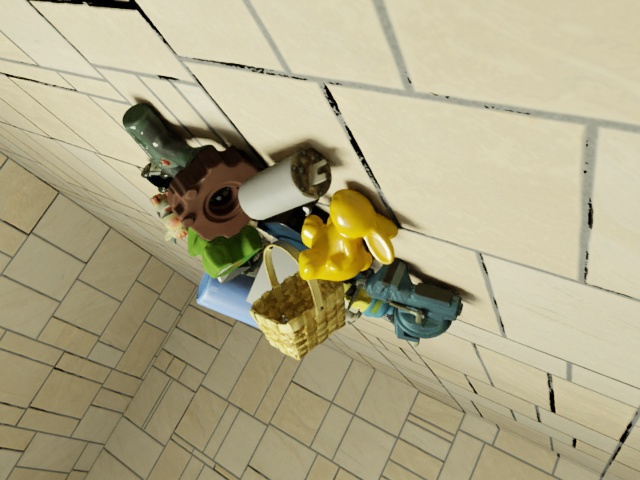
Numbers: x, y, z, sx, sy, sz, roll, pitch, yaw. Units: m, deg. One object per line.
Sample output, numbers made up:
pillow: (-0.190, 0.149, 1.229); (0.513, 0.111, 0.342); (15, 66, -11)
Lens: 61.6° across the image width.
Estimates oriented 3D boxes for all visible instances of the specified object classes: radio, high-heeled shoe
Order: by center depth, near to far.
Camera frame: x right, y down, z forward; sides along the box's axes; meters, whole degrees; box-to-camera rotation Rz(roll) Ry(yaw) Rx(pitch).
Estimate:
radio: (-0.002, -0.003, 1.089); (0.229, 0.073, 0.131); (32, 164, -19)
high-heeled shoe: (-0.240, 0.028, 1.289); (0.145, 0.086, 0.249); (57, 165, 1)

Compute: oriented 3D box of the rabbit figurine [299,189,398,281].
rabbit figurine: (0.048, -0.007, 0.892); (0.162, 0.122, 0.173); (16, 135, 2)

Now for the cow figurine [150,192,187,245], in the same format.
cow figurine: (-0.377, -0.064, 1.378); (0.127, 0.085, 0.195); (63, 172, -16)

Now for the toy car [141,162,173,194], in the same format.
toy car: (-0.362, -0.151, 1.280); (0.202, 0.056, 0.073); (8, 149, 49)

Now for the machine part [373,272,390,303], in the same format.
machine part: (0.125, 0.102, 1.272); (0.139, 0.039, 0.084); (35, 158, -19)

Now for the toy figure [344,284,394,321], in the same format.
toy figure: (0.113, 0.141, 1.343); (0.180, 0.089, 0.082); (22, 153, -10)

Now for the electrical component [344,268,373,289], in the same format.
electrical component: (0.070, 0.070, 1.209); (0.094, 0.063, 0.021); (24, 165, 21)

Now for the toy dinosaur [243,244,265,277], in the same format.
toy dinosaur: (-0.216, 0.060, 1.617); (0.192, 0.131, 0.404); (22, 170, 24)

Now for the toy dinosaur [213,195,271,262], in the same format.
toy dinosaur: (-0.207, -0.047, 1.270); (0.198, 0.105, 0.471); (34, 164, 2)

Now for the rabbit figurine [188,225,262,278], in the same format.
rabbit figurine: (-0.215, -0.018, 1.094); (0.170, 0.121, 0.159); (59, 154, 5)

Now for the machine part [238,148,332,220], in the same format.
machine part: (-0.059, -0.085, 0.854); (0.079, 0.079, 0.243); (36, 153, -25)

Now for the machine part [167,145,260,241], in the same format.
machine part: (-0.175, -0.080, 0.954); (0.056, 0.179, 0.179); (48, 179, 37)

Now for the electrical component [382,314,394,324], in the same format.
electrical component: (0.187, 0.188, 1.426); (0.119, 0.048, 0.074); (22, 164, 30)

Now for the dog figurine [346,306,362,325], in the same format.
dog figurine: (0.046, 0.172, 1.559); (0.172, 0.121, 0.190); (60, -174, 7)

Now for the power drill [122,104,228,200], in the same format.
power drill: (-0.260, -0.155, 1.030); (0.208, 0.086, 0.231); (36, 168, 34)

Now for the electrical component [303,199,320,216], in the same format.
electrical component: (-0.046, -0.084, 0.950); (0.102, 0.045, 0.078); (25, 166, 13)

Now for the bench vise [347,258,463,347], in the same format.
bench vise: (0.181, 0.149, 1.129); (0.224, 0.129, 0.240); (5, 140, 12)
